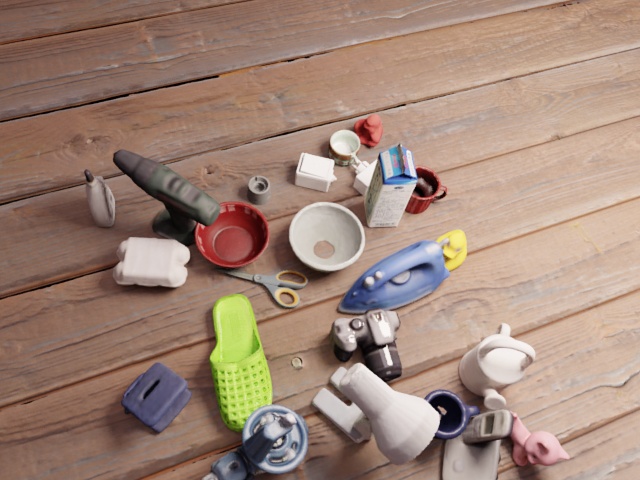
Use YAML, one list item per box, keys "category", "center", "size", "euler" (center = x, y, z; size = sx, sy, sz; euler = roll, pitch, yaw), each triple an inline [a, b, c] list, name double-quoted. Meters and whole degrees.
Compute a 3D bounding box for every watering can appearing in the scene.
- category: "watering can"
  center: [0.351, 0.244, 1.117]
  size: [0.101, 0.194, 0.173]
  euler: [-1, 63, -7]

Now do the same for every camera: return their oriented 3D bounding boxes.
- category: "camera"
  center: [0.104, 0.216, 1.153]
  size: [0.143, 0.101, 0.136]
  euler: [-10, 65, -12]

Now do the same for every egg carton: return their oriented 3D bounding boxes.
- category: "egg carton"
  center: [-0.351, 0.049, 1.199]
  size: [0.150, 0.069, 0.107]
  euler: [3, 63, -6]

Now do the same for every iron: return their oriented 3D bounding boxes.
- category: "iron"
  center: [0.159, 0.073, 1.210]
  size: [0.259, 0.141, 0.118]
  euler: [-25, 68, -18]

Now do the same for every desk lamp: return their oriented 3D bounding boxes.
- category: "desk lamp"
  center: [0.096, 0.310, 1.041]
  size: [0.203, 0.213, 0.118]
  euler: [37, 65, 12]

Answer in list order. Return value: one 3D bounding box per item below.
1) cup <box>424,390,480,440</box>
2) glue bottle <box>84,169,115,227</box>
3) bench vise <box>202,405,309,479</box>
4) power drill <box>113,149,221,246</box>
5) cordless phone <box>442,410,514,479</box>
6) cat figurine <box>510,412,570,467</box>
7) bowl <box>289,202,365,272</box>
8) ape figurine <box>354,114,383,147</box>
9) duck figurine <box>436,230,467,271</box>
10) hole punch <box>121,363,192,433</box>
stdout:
- category: "cup"
  center: [0.241, 0.343, 1.109]
  size: [0.118, 0.095, 0.091]
  euler: [-5, 64, -9]
- category: "glue bottle"
  center: [-0.466, -0.098, 1.201]
  size: [0.037, 0.173, 0.078]
  euler: [-2, 63, -8]
- category: "bench vise"
  center: [-0.099, 0.368, 0.983]
  size: [0.121, 0.220, 0.208]
  euler: [37, 65, 12]
- category: "power drill"
  center: [-0.313, -0.078, 1.190]
  size: [0.229, 0.208, 0.076]
  euler: [25, 63, 6]
- category: "cordless phone"
  center: [0.295, 0.384, 1.044]
  size: [0.094, 0.185, 0.147]
  euler: [13, 62, 0]
- category: "cat figurine"
  center: [0.404, 0.383, 1.096]
  size: [0.067, 0.118, 0.127]
  euler: [-34, 72, -21]
- category: "bowl"
  center: [0.012, 0.005, 1.264]
  size: [0.167, 0.075, 0.167]
  euler: [3, 63, -5]
- category: "ape figurine"
  center: [0.125, -0.276, 1.411]
  size: [0.076, 0.092, 0.077]
  euler: [-20, 67, -16]
- category: "duck figurine"
  center: [0.300, 0.012, 1.290]
  size: [0.077, 0.086, 0.105]
  euler: [32, 64, 9]
- category: "hole punch"
  center: [-0.309, 0.291, 1.069]
  size: [0.101, 0.091, 0.109]
  euler: [34, 64, 11]
